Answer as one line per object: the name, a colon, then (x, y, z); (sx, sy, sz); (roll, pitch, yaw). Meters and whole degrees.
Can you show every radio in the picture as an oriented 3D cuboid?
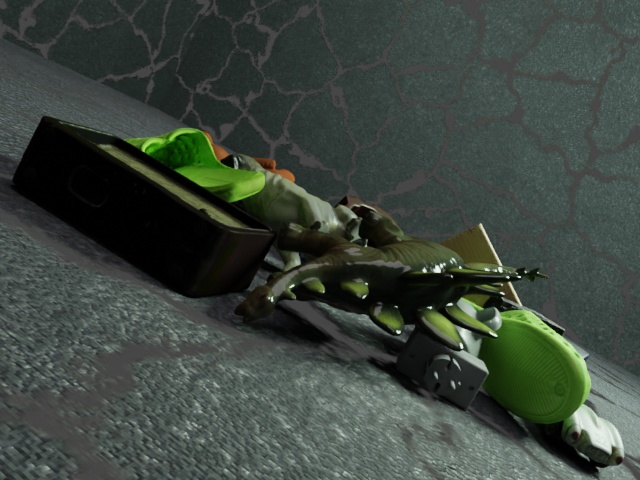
radio: (-0.167, -0.033, 0.524); (0.230, 0.073, 0.131); (29, 6, 12)

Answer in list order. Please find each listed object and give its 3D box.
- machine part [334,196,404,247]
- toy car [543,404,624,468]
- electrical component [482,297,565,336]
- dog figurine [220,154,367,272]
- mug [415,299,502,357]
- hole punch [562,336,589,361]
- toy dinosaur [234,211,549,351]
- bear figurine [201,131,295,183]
machine part: (0.076, 0.014, 0.861); (0.179, 0.056, 0.179); (29, 41, -29)
toy car: (0.299, 0.209, 0.661); (0.073, 0.056, 0.202); (29, 6, 0)
electrical component: (0.290, 0.154, 0.791); (0.134, 0.114, 0.058); (27, 8, 5)
dog figurine: (-0.038, -0.042, 0.730); (0.191, 0.121, 0.172); (49, 16, 29)
mug: (0.166, 0.118, 0.648); (0.080, 0.110, 0.107); (69, 18, -5)
hole punch: (0.388, 0.205, 0.933); (0.142, 0.092, 0.115); (38, 15, 37)
toy dinosaur: (0.107, 0.045, 0.597); (0.199, 0.105, 0.471); (24, 21, 39)
bear figurine: (-0.161, -0.116, 1.019); (0.196, 0.120, 0.132); (23, 3, 3)
